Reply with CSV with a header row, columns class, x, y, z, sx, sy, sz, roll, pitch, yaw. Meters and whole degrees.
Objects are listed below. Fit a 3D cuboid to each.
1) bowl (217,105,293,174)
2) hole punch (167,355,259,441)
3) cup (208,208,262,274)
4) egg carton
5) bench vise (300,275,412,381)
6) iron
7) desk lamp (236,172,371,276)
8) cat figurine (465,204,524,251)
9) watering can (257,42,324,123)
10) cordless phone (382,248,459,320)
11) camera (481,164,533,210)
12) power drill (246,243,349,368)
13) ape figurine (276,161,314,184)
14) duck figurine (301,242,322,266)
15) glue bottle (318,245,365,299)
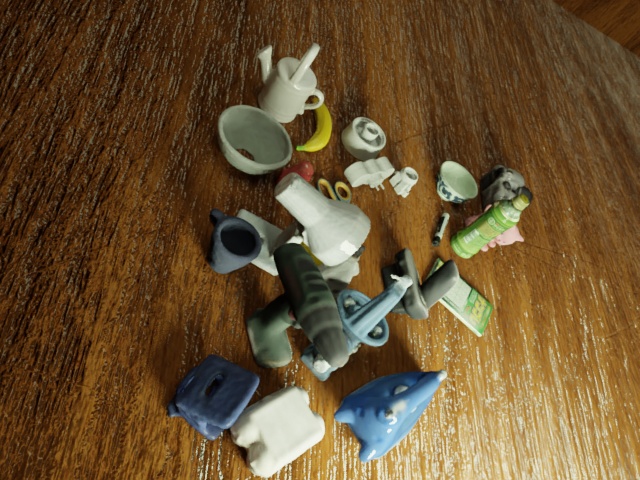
class,x,y,z,sx,sy,sz,roll,pitch,yaw
bowl,-0.147,-0.197,1.202,0.168,0.074,0.167,18,51,-23
hole punch,-0.163,0.235,0.875,0.101,0.091,0.109,39,46,-4
cup,-0.171,0.009,1.026,0.117,0.094,0.092,51,46,7
egg carton,-0.066,0.299,0.911,0.151,0.069,0.107,-22,73,-42
bench vise,0.075,0.156,1.004,0.122,0.219,0.207,33,46,-10
iron,0.155,0.282,1.023,0.259,0.141,0.118,-22,73,-42
desk lamp,-0.041,-0.022,1.054,0.204,0.213,0.118,29,47,-14
cat figurine,0.453,-0.032,1.465,0.067,0.117,0.127,-20,72,-41
watering can,-0.065,-0.369,1.296,0.173,0.193,0.101,15,52,-25
cordless phone,0.219,0.070,1.187,0.094,0.184,0.147,6,56,-31
camera,0.532,-0.131,1.601,0.137,0.100,0.143,25,48,-17
power drill,-0.042,0.132,0.948,0.076,0.208,0.229,-1,60,-35
ape figurine,-0.046,-0.131,1.213,0.076,0.092,0.078,43,46,-1
duck figurine,0.011,0.004,1.160,0.104,0.086,0.078,39,46,-4
glue bottle,0.037,0.057,1.079,0.078,0.172,0.037,16,52,-24
